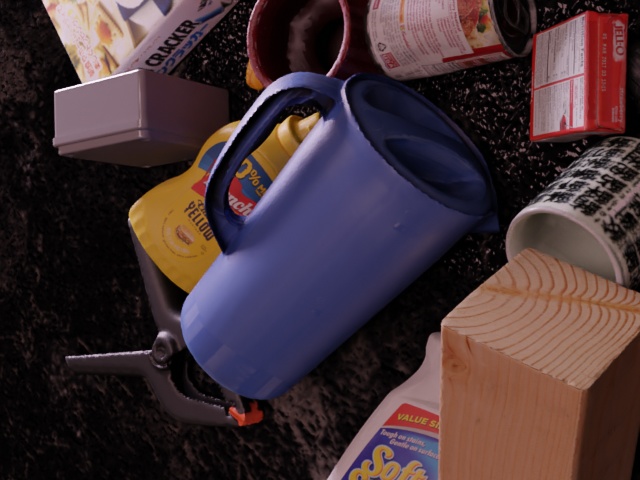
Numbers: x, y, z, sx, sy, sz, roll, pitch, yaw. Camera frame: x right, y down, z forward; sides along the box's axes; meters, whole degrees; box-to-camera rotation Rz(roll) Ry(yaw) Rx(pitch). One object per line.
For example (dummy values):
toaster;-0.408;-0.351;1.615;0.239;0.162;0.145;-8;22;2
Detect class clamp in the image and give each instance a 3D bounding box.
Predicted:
clamp;-0.126;0.084;0.919;0.210;0.036;0.165;29;106;30

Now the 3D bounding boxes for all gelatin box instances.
gelatin box;0.165;-0.102;0.681;0.089;0.030;0.073;-176;87;-78

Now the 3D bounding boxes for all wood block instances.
wood block;0.132;0.122;0.641;0.091;0.090;0.206;25;135;34

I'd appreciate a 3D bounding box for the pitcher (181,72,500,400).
pitcher;-0.005;0.001;0.771;0.243;0.144;0.149;-47;63;30

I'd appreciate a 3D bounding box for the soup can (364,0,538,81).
soup can;0.090;-0.152;0.742;0.102;0.068;0.068;-6;86;37

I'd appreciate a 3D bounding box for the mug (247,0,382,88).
mug;0.008;-0.159;0.793;0.093;0.081;0.117;11;96;36

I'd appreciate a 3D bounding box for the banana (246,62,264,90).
banana;-0.027;-0.214;0.824;0.037;0.069;0.198;42;138;50

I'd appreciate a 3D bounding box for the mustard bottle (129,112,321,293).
mustard bottle;-0.062;-0.040;0.855;0.192;0.058;0.096;-37;91;29

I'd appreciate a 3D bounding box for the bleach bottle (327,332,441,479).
bleach bottle;0.063;0.156;0.766;0.103;0.068;0.251;34;107;30

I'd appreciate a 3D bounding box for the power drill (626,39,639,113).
power drill;0.284;-0.102;0.609;0.184;0.057;0.188;50;120;22
